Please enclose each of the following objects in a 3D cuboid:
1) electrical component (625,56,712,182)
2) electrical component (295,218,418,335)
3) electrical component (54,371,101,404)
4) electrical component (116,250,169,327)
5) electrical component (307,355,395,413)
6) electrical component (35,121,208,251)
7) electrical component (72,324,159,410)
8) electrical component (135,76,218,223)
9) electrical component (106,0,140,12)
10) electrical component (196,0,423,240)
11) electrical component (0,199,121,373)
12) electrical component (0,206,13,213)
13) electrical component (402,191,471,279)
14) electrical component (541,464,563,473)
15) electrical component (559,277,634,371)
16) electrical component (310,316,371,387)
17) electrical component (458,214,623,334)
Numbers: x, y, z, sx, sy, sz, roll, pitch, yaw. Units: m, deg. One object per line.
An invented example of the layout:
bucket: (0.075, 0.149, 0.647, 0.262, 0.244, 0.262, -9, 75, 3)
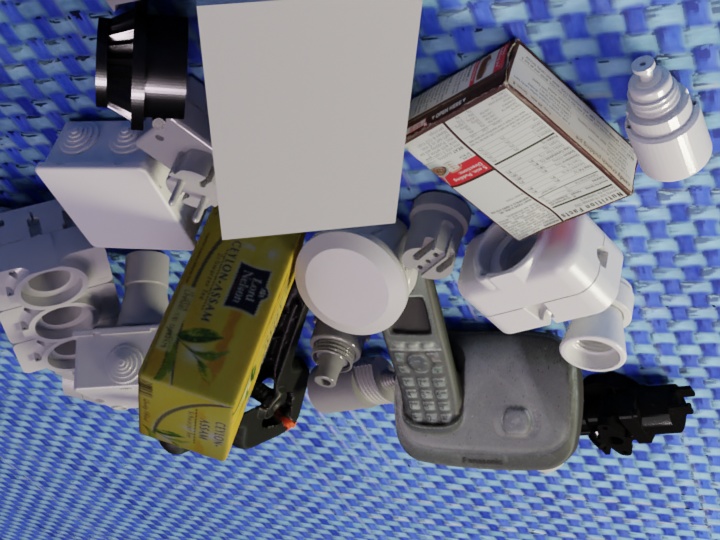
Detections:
electrical component: (0.162, -0.082, 0.575, 0.040, 0.040, 0.078, -5, 141, 30)
electrical component: (0.000, 0.000, 0.740, 0.080, 0.051, 0.080, 11, 123, 18)
electrical component: (-0.271, 0.071, 0.993, 0.074, 0.052, 0.138, 13, 147, 7)
electrical component: (-0.170, 0.017, 0.852, 0.044, 0.065, 0.044, -1, 162, 0)
electrical component: (-0.001, 0.096, 0.912, 0.081, 0.043, 0.043, -13, 136, 38)
electrical component: (-0.161, -0.060, 0.751, 0.100, 0.048, 0.099, 2, 144, 22)
electrical component: (-0.170, 0.078, 0.851, 0.100, 0.048, 0.099, -4, 162, 9)
electrical component: (-0.101, -0.065, 0.690, 0.083, 0.075, 0.047, 36, 143, -26)
electrical component: (-0.121, -0.177, 0.566, 0.081, 0.042, 0.063, -3, 140, 27)
electrical component: (-0.031, -0.099, 0.587, 0.105, 0.060, 0.186, -6, 147, -7)
electrical component: (-0.241, 0.017, 0.854, 0.089, 0.061, 0.150, -16, 149, -13)
electrical component: (-0.304, -0.032, 0.863, 0.055, 0.045, 0.045, 11, 147, 10)
electrical component: (0.049, -0.022, 0.711, 0.040, 0.046, 0.040, 12, 147, 8)
electrical component: (0.159, 0.142, 0.905, 0.043, 0.043, 0.062, 16, 146, 2)
electrical component: (0.162, 0.035, 0.734, 0.045, 0.055, 0.045, 12, 147, 8)
electrical component: (-0.020, 0.063, 0.854, 0.048, 0.062, 0.048, 12, 147, 8)
electrical component: (0.114, -0.002, 0.704, 0.095, 0.053, 0.059, -18, 133, 42)
